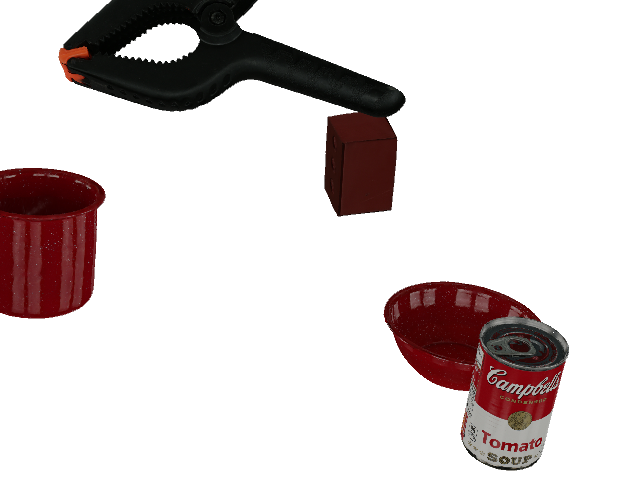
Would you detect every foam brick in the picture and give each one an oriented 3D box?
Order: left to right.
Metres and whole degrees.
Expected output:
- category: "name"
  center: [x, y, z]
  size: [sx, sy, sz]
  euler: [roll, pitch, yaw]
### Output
- category: "foam brick"
  center: [0.035, -0.069, 0.952]
  size: [0.051, 0.078, 0.053]
  euler: [-6, 35, -12]

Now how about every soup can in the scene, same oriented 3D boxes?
- category: "soup can"
  center: [0.150, 0.120, 0.837]
  size: [0.068, 0.102, 0.068]
  euler: [5, 30, -3]

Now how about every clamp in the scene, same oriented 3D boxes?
- category: "clamp"
  center: [-0.056, -0.126, 0.675]
  size: [0.210, 0.164, 0.036]
  euler: [-21, -17, -9]

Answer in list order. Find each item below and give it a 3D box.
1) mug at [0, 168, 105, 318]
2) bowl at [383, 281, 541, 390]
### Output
- category: "mug"
  center: [-0.211, 0.004, 0.749]
  size: [0.117, 0.081, 0.093]
  euler: [-7, 27, -29]
- category: "bowl"
  center: [0.141, 0.102, 1.068]
  size: [0.162, 0.055, 0.162]
  euler: [5, 26, -3]
